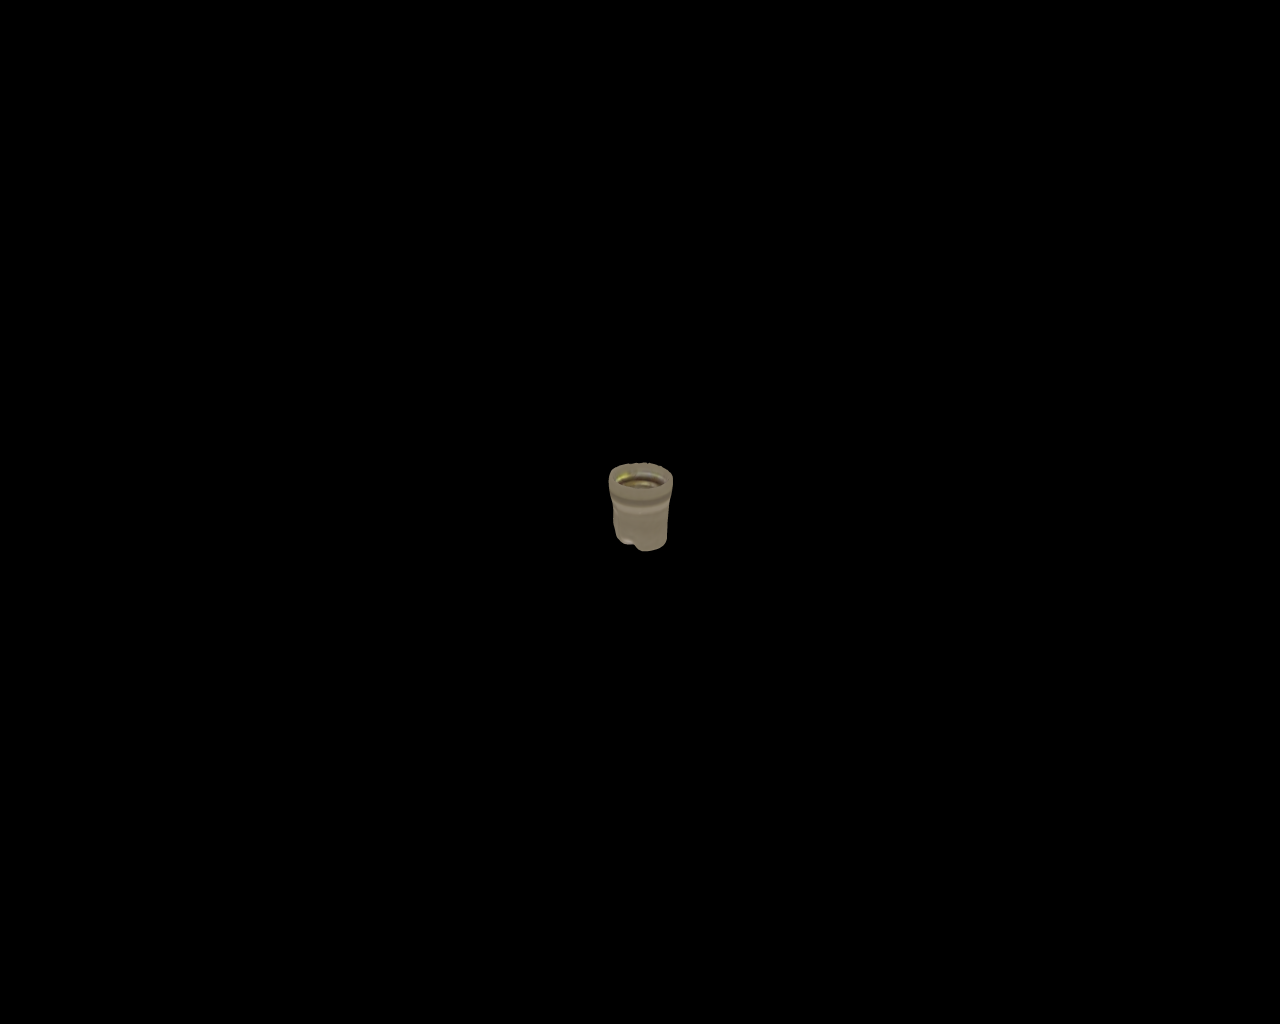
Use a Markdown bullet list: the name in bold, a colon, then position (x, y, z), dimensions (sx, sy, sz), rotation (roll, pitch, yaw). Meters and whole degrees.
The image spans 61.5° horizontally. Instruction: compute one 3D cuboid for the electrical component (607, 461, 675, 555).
- **electrical component**: position (0.001, -0.003, 0.650), dimensions (0.040, 0.046, 0.040), rotation (0, 27, 0)
